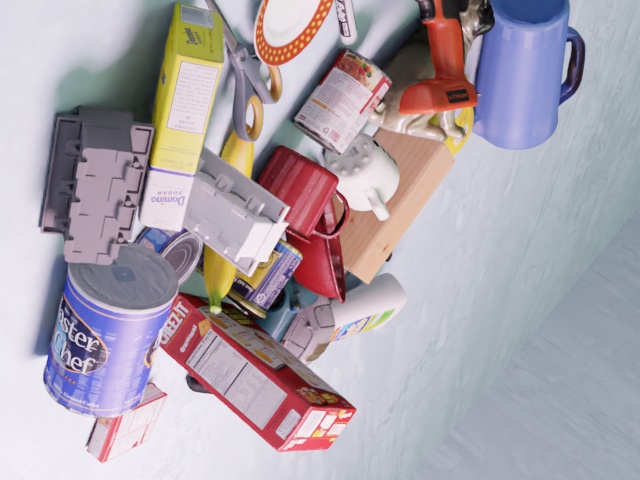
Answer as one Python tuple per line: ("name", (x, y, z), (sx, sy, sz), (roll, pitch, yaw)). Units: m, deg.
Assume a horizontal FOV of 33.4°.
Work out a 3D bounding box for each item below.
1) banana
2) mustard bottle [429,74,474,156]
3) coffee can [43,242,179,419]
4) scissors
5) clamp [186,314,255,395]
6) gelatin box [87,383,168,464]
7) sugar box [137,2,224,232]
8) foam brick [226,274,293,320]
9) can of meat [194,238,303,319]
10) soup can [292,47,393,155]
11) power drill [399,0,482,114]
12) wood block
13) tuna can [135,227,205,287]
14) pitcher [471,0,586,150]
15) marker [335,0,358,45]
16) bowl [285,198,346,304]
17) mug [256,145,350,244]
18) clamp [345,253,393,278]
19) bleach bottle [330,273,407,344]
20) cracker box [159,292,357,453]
("banana", (-0.094, -0.024, 1.118), (0.037, 0.070, 0.198), (6, 95, -22))
("mustard bottle", (0.168, -0.183, 1.463), (0.096, 0.058, 0.191), (-52, 159, -10))
("coffee can", (-0.201, 0.085, 1.019), (0.102, 0.103, 0.140), (-27, 146, -50))
("scissors", (-0.080, -0.155, 1.007), (0.201, 0.016, 0.096), (28, 76, -69))
("clamp", (-0.074, 0.169, 1.344), (0.120, 0.172, 0.039), (-61, 157, -9))
("gelatin box", (-0.228, 0.214, 1.260), (0.089, 0.030, 0.073), (-19, 138, -57))
("sugar box", (-0.123, -0.104, 0.921), (0.093, 0.048, 0.176), (-99, -155, -52))
("foam brick", (-0.079, 0.047, 1.293), (0.078, 0.053, 0.051), (-52, 159, -5))
("can of meat", (-0.081, 0.024, 1.187), (0.084, 0.102, 0.057), (-56, 158, -3))
("soup can", (0.024, -0.153, 1.188), (0.102, 0.068, 0.068), (-54, 159, 0))
("power drill", (0.120, -0.235, 1.178), (0.184, 0.057, 0.188), (-14, 105, -48))
("wood block", (0.081, -0.055, 1.428), (0.206, 0.090, 0.090), (-55, 160, -1))
("tuna can", (-0.158, 0.016, 1.102), (0.086, 0.034, 0.086), (-44, 156, -25))
("pitcher", (0.298, -0.257, 1.530), (0.243, 0.145, 0.149), (85, 28, -55))
("marker", (0.025, -0.247, 1.118), (0.020, 0.020, 0.121), (-49, 158, -15))
("bowl", (-0.009, 0.002, 1.302), (0.162, 0.055, 0.162), (-9, 90, -85))
("mug", (-0.021, -0.047, 1.196), (0.081, 0.117, 0.093), (-60, -176, 0))
("clamp", (0.071, -0.011, 1.547), (0.164, 0.036, 0.210), (-34, 152, -39))
("bleach bottle", (0.024, 0.120, 1.603), (0.250, 0.068, 0.103), (-19, 159, -49))
("cracker box", (-0.077, 0.154, 1.232), (0.072, 0.214, 0.164), (-54, 159, 4))
